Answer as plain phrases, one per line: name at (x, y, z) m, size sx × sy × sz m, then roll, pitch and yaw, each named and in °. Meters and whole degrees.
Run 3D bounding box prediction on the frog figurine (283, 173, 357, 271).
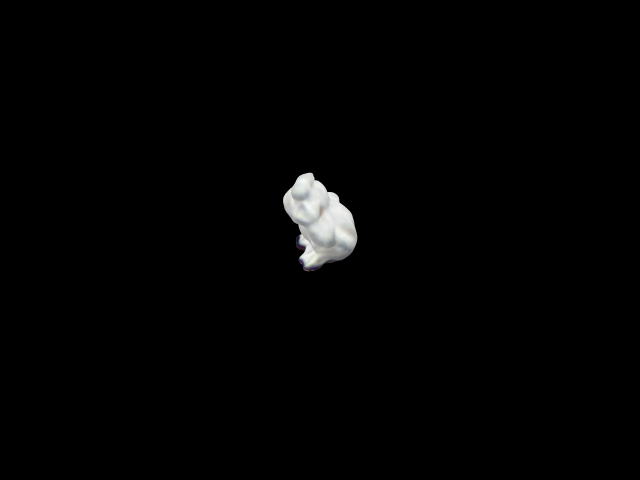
frog figurine at (0.003, -0.043, 0.850) m, size 0.123 × 0.156 × 0.140 m, roll 6°, pitch 33°, yaw 9°
